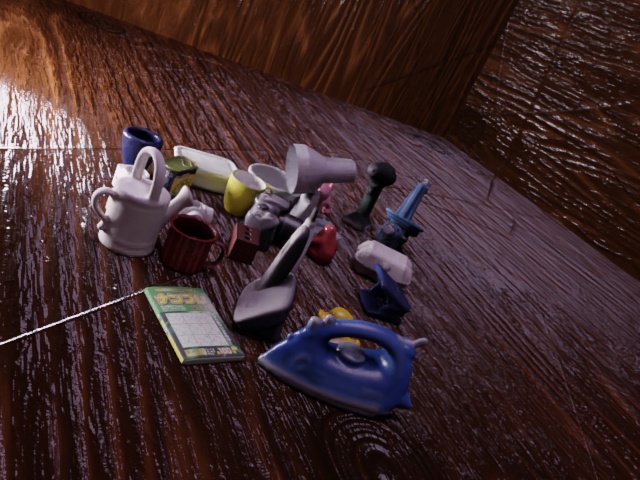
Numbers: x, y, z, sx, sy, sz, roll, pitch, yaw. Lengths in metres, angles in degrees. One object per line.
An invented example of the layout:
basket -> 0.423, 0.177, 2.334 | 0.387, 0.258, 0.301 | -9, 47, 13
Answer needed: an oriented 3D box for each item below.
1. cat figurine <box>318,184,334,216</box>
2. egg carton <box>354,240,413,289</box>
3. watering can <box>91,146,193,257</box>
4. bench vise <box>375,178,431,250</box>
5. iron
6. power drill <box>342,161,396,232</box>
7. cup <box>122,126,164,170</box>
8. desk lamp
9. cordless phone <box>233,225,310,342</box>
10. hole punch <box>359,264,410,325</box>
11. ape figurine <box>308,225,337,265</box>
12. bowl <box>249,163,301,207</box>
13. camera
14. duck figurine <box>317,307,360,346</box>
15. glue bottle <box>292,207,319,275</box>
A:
cat figurine -> 0.002, -0.130, 1.591 | 0.067, 0.117, 0.128 | 34, 23, 17
egg carton -> 0.156, 0.062, 1.405 | 0.150, 0.069, 0.107 | 26, 22, 0
watering can -> -0.315, -0.076, 1.029 | 0.100, 0.194, 0.173 | 35, 24, 20
bench vise -> 0.237, -0.057, 1.556 | 0.121, 0.219, 0.207 | 26, 22, 0
iron -> 0.043, 0.182, 0.926 | 0.259, 0.141, 0.118 | 20, 23, -16
power drill -> 0.146, -0.133, 1.636 | 0.075, 0.208, 0.230 | 31, 23, 13
cup -> -0.421, -0.208, 1.332 | 0.092, 0.095, 0.117 | 17, 24, -21
desk lamp -> -0.011, -0.123, 1.437 | 0.204, 0.213, 0.117 | 15, 25, -26
cordless phone -> -0.073, 0.066, 0.993 | 0.094, 0.185, 0.147 | 22, 23, -10
hole punch -> 0.150, 0.115, 1.253 | 0.101, 0.091, 0.108 | 19, 23, -17
ape figurine -> 0.012, 0.005, 1.343 | 0.078, 0.092, 0.076 | 18, 24, -19
bowl -> -0.122, -0.132, 1.519 | 0.167, 0.074, 0.167 | 22, 23, -10
camera -> -0.098, -0.038, 1.306 | 0.137, 0.101, 0.143 | 24, 22, -5
duck figurine -> 0.030, 0.163, 1.026 | 0.104, 0.086, 0.077 | 26, 22, -1
glue bottle -> -0.040, 0.007, 1.175 | 0.037, 0.173, 0.078 | 26, 22, -2
